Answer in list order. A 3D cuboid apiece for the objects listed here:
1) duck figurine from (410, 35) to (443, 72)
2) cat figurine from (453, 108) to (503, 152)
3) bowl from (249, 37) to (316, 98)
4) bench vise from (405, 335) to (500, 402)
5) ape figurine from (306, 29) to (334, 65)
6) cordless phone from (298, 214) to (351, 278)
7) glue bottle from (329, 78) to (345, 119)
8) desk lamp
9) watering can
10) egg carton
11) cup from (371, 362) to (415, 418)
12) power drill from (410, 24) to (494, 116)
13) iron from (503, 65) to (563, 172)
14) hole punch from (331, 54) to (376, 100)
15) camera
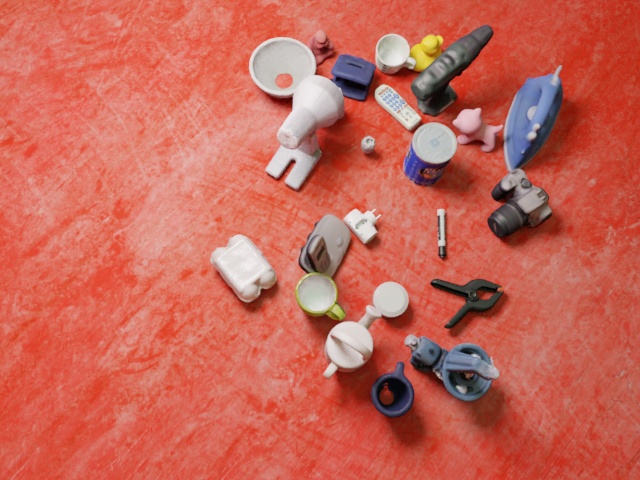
[{"bbox_3d":[0.275,-0.493,1.486,0.104,0.086,0.077,-31,77,-10],"label":"duck figurine"},{"bbox_3d":[0.387,-0.281,1.412,0.127,0.118,0.067,14,74,2],"label":"cat figurine"},{"bbox_3d":[-0.094,-0.426,1.459,0.167,0.075,0.167,1,74,-2],"label":"bowl"},{"bbox_3d":[0.277,0.268,1.197,0.207,0.220,0.121,11,74,1],"label":"bench vise"},{"bbox_3d":[-0.001,-0.505,1.476,0.078,0.092,0.076,-1,74,-2],"label":"ape figurine"},{"bbox_3d":[0.012,0.005,1.281,0.094,0.185,0.148,24,74,5],"label":"cordless phone"},{"bbox_3d":[0.024,-0.341,1.388,0.078,0.173,0.037,-16,75,-6],"label":"glue bottle"},{"bbox_3d":[-0.037,-0.251,1.339,0.118,0.213,0.203,29,75,7],"label":"desk lamp"},{"bbox_3d":[0.065,0.217,1.217,0.101,0.194,0.173,15,74,3],"label":"watering can"},{"bbox_3d":[-0.174,0.064,1.318,0.107,0.069,0.150,-40,79,-12],"label":"egg carton"},{"bbox_3d":[0.155,0.323,1.241,0.091,0.095,0.118,16,74,3],"label":"cup"},{"bbox_3d":[0.310,-0.402,1.397,0.230,0.208,0.075,-40,79,-12],"label":"power drill"},{"bbox_3d":[0.532,-0.300,1.411,0.118,0.141,0.258,22,74,5],"label":"iron"},{"bbox_3d":[0.083,-0.427,1.458,0.108,0.091,0.101,17,74,3],"label":"hole punch"},{"bbox_3d":[0.462,-0.081,1.366,0.137,0.101,0.143,-33,78,-11],"label":"camera"}]
